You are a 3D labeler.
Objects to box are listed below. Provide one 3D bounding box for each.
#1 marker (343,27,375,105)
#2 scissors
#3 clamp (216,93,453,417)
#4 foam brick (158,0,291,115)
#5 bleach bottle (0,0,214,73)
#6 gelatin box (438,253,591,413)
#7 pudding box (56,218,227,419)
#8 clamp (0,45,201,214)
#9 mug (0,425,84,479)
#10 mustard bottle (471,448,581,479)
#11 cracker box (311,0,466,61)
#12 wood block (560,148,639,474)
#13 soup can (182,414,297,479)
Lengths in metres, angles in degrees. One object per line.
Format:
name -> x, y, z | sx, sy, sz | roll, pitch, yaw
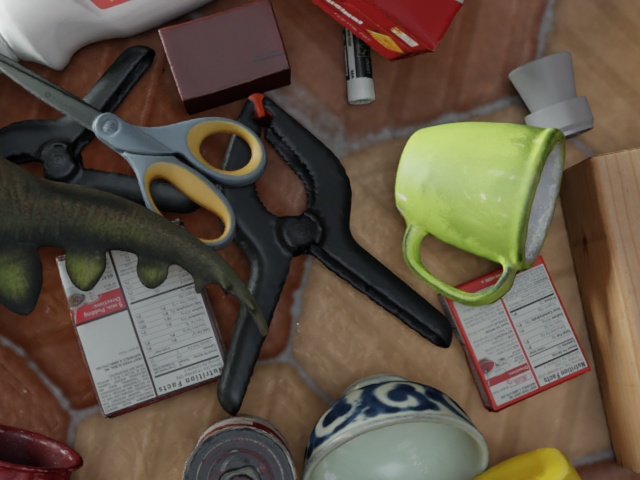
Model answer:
marker -> 0.024, -0.156, 0.745 | 0.020, 0.020, 0.121 | -5, 85, -3
scissors -> -0.117, -0.079, 0.696 | 0.096, 0.016, 0.202 | -42, 83, -13
clamp -> -0.005, 0.001, 0.717 | 0.164, 0.036, 0.210 | -8, 78, -16
foam brick -> -0.063, -0.123, 0.723 | 0.078, 0.051, 0.053 | -17, 88, -3
bleach bottle -> -0.116, -0.184, 0.721 | 0.251, 0.068, 0.102 | -33, 94, -1
gelatin box -> 0.132, 0.063, 0.727 | 0.073, 0.030, 0.089 | -23, 86, -6
pudding box -> -0.117, 0.052, 0.713 | 0.090, 0.039, 0.113 | -18, 89, -6
clamp -> -0.162, -0.044, 0.717 | 0.171, 0.039, 0.120 | -30, 76, 0
mug -> -0.196, 0.171, 0.668 | 0.117, 0.093, 0.081 | 16, 90, 31
mustard bottle -> 0.156, 0.229, 0.683 | 0.096, 0.058, 0.191 | -32, 110, 3
cracker box -> 0.048, -0.247, 0.673 | 0.164, 0.072, 0.213 | 34, 79, -18
wood block -> 0.229, 0.043, 0.703 | 0.090, 0.091, 0.206 | -11, 86, -3
soup can -> -0.050, 0.147, 0.675 | 0.068, 0.102, 0.068 | 0, 85, -3
